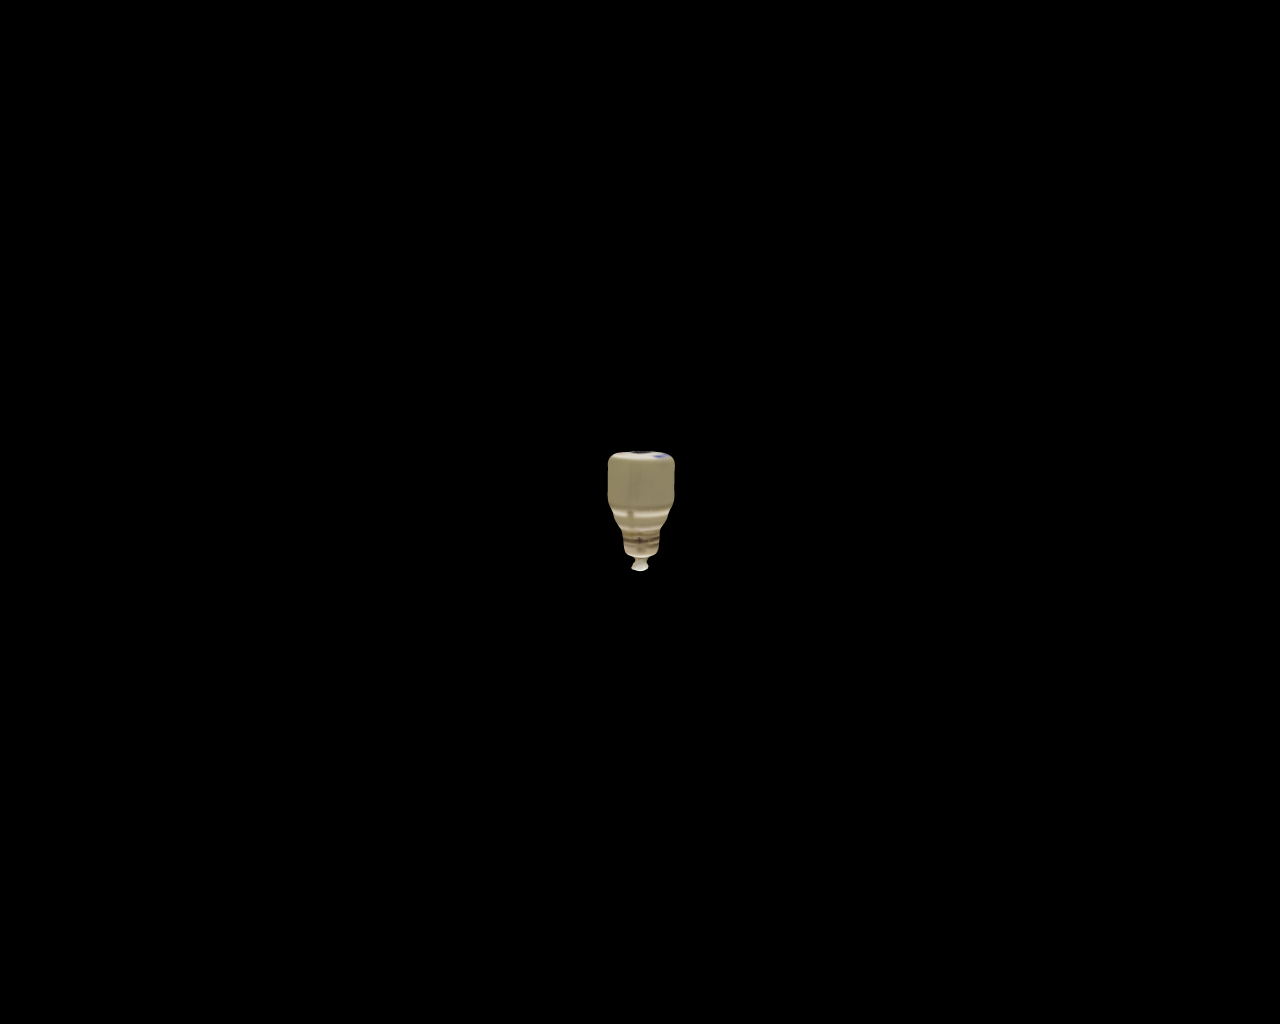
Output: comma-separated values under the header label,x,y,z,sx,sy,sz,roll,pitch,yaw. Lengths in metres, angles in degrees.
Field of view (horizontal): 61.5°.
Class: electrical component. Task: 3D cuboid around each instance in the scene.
label,x,y,z,sx,sy,sz,roll,pitch,yaw
electrical component,0.001,-0.003,0.650,0.040,0.078,0.040,0,9,0
